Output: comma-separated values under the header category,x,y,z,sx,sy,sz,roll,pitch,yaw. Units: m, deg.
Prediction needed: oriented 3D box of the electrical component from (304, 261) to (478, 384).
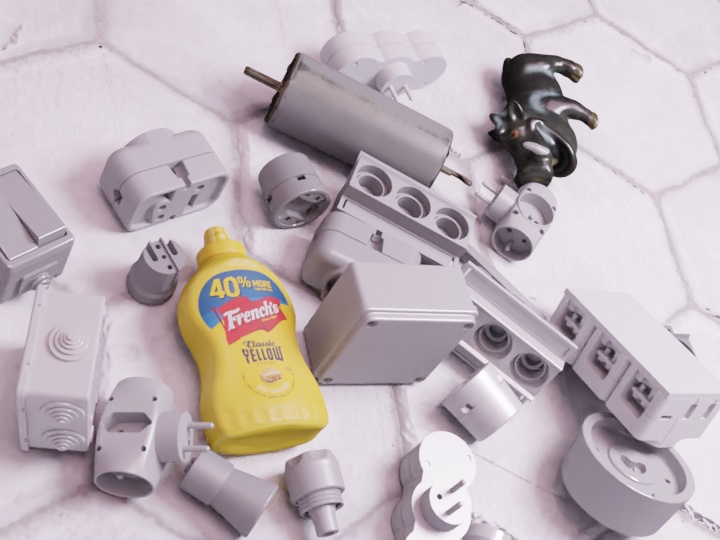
category,x,y,z,sx,sy,sz,roll,pitch,yaw
electrical component,0.024,0.045,0.894,0.109,0.108,0.056,3,55,-28

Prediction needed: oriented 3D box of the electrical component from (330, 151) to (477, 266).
category,x,y,z,sx,sy,sz,roll,pitch,yaw
electrical component,0.037,-0.046,0.996,0.121,0.063,0.078,28,49,-9

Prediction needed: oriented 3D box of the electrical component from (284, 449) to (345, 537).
category,x,y,z,sx,sy,sz,roll,pitch,yaw
electrical component,-0.032,0.171,0.818,0.043,0.043,0.062,-1,60,-30

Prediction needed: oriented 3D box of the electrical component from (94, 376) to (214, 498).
category,x,y,z,sx,sy,sz,roll,pitch,yaw
electrical component,-0.145,0.121,0.777,0.079,0.043,0.077,-1,52,9

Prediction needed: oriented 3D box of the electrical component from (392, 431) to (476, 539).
category,x,y,z,sx,sy,sz,roll,pitch,yaw
electrical component,0.063,0.187,0.839,0.052,0.073,0.138,24,50,-13

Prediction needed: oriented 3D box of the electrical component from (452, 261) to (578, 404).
category,x,y,z,sx,sy,sz,roll,pitch,yaw
electrical component,0.125,0.053,0.969,0.121,0.078,0.063,38,28,0

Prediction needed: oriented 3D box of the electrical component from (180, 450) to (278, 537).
category,x,y,z,sx,sy,sz,roll,pitch,yaw
electrical component,-0.099,0.160,0.791,0.065,0.044,0.044,32,48,1

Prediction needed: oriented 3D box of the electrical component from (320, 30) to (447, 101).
category,x,y,z,sx,sy,sz,roll,pitch,yaw
electrical component,0.032,-0.203,1.110,0.138,0.052,0.073,-9,62,-33

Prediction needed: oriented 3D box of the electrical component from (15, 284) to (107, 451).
category,x,y,z,sx,sy,sz,roll,pitch,yaw
electrical component,-0.208,0.071,0.755,0.048,0.099,0.099,7,54,-10

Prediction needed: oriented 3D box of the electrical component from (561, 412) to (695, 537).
category,x,y,z,sx,sy,sz,roll,pitch,yaw
electrical component,0.227,0.182,0.935,0.108,0.060,0.108,20,28,-11

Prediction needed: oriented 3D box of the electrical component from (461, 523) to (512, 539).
category,x,y,z,sx,sy,sz,roll,pitch,yaw
electrical component,0.096,0.230,0.850,0.040,0.040,0.046,32,55,-6

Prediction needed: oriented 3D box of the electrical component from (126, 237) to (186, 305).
category,x,y,z,sx,sy,sz,roll,pitch,yaw
electrical component,-0.163,0.000,0.863,0.040,0.046,0.040,14,53,-19

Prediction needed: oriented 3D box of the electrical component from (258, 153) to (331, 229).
category,x,y,z,sx,sy,sz,roll,pitch,yaw
electrical component,-0.061,-0.072,0.967,0.055,0.055,0.047,-9,59,-33

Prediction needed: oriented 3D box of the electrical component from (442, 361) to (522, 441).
category,x,y,z,sx,sy,sz,roll,pitch,yaw
electrical component,0.106,0.114,0.928,0.047,0.055,0.055,50,49,5

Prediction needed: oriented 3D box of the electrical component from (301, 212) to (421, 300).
category,x,y,z,sx,sy,sz,roll,pitch,yaw
electrical component,0.000,0.000,0.949,0.095,0.053,0.059,26,50,-10

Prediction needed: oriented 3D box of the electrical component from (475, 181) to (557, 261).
category,x,y,z,sx,sy,sz,roll,pitch,yaw
electrical component,0.151,-0.060,1.081,0.079,0.044,0.077,37,48,-2

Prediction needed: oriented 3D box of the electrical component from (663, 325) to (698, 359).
category,x,y,z,sx,sy,sz,roll,pitch,yaw
electrical component,0.291,0.095,1.036,0.042,0.064,0.081,6,56,-36

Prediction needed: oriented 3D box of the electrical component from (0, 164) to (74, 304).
category,x,y,z,sx,sy,sz,roll,pitch,yaw
electrical component,-0.263,-0.025,0.815,0.062,0.061,0.096,-31,77,-40

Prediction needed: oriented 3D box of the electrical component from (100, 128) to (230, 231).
category,x,y,z,sx,sy,sz,roll,pitch,yaw
electrical component,-0.168,-0.080,0.912,0.095,0.053,0.059,-22,71,-38

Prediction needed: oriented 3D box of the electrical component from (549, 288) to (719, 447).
category,x,y,z,sx,sy,sz,roll,pitch,yaw
electrical component,0.247,0.087,0.982,0.089,0.061,0.150,5,33,-36
